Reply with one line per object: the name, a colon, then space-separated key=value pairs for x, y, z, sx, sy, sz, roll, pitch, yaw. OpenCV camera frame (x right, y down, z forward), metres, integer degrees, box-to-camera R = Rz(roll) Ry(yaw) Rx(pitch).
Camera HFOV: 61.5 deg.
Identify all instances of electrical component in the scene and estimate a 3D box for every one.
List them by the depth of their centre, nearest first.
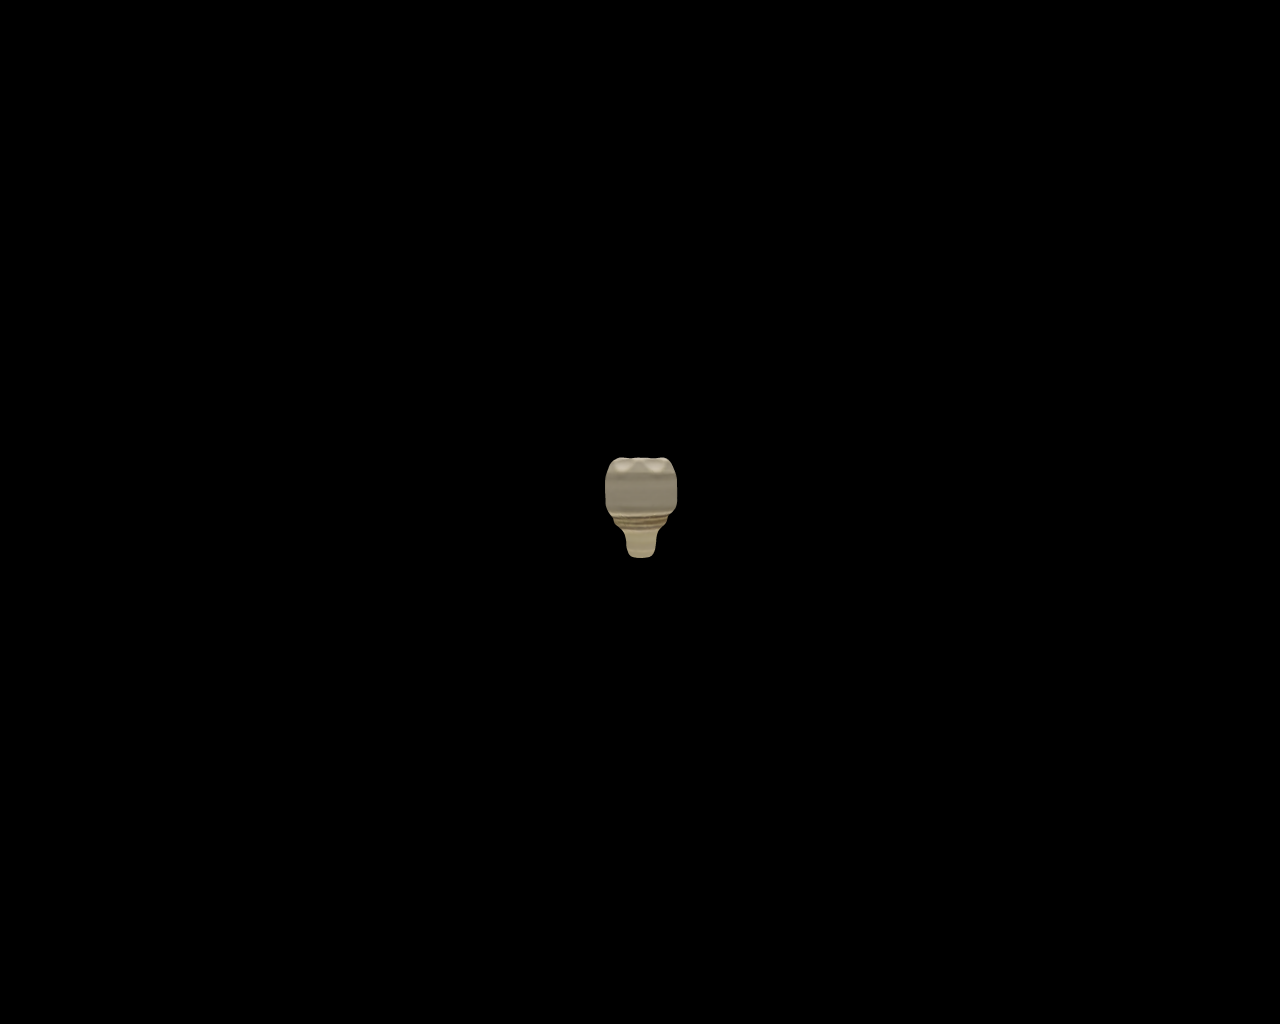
electrical component: x=0.001 y=-0.003 z=0.650 sx=0.043 sy=0.062 sz=0.043 roll=0 pitch=4 yaw=0
